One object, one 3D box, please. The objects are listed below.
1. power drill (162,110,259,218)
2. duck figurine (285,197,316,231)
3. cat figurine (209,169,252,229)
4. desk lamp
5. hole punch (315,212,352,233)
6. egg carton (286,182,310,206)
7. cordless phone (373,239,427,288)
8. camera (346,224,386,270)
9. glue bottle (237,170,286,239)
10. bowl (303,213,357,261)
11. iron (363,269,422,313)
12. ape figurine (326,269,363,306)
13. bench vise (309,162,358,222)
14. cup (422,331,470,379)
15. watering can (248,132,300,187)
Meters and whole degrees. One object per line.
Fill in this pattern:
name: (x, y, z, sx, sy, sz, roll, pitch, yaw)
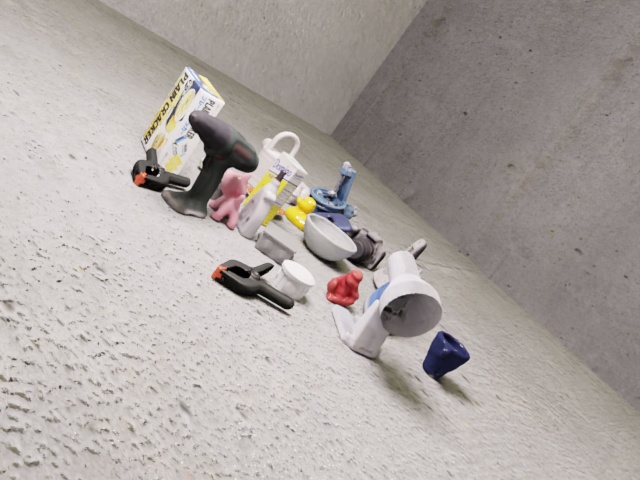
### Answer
power drill: (-0.232, -0.152, 1.190, 0.075, 0.208, 0.230, 44, 16, 25)
duck figurine: (-0.044, -0.082, 1.654, 0.104, 0.086, 0.078, 47, 17, 33)
cat figurine: (-0.197, -0.105, 1.307, 0.067, 0.117, 0.127, 29, 17, -29)
desk lamp: (0.134, 0.134, 1.158, 0.118, 0.213, 0.203, 31, 16, -24)
hole punch: (0.027, -0.041, 1.685, 0.101, 0.091, 0.108, 29, 17, -30)
egg carton: (-0.100, -0.172, 1.830, 0.150, 0.069, 0.108, 46, 17, 31)
cordless phone: (0.237, 0.081, 1.616, 0.094, 0.185, 0.147, 33, 15, -15)
camera: (0.122, 0.011, 1.725, 0.143, 0.100, 0.137, 43, 16, 20)
glue bottle: (-0.129, -0.089, 1.306, 0.037, 0.173, 0.078, 27, 17, -33)
bowl: (0.014, 0.006, 1.545, 0.168, 0.074, 0.167, 35, 15, -10)
iron: (0.193, 0.142, 1.412, 0.118, 0.141, 0.259, 40, 15, 9)
ape figurine: (0.063, 0.105, 1.321, 0.078, 0.092, 0.076, 39, 15, 6)
bench vise: (0.053, -0.140, 1.792, 0.121, 0.219, 0.208, 43, 16, 23)
cup: (0.276, 0.271, 1.302, 0.091, 0.095, 0.118, 42, 15, 19)
watering can: (-0.139, -0.244, 1.713, 0.172, 0.194, 0.101, 45, 16, 27)
